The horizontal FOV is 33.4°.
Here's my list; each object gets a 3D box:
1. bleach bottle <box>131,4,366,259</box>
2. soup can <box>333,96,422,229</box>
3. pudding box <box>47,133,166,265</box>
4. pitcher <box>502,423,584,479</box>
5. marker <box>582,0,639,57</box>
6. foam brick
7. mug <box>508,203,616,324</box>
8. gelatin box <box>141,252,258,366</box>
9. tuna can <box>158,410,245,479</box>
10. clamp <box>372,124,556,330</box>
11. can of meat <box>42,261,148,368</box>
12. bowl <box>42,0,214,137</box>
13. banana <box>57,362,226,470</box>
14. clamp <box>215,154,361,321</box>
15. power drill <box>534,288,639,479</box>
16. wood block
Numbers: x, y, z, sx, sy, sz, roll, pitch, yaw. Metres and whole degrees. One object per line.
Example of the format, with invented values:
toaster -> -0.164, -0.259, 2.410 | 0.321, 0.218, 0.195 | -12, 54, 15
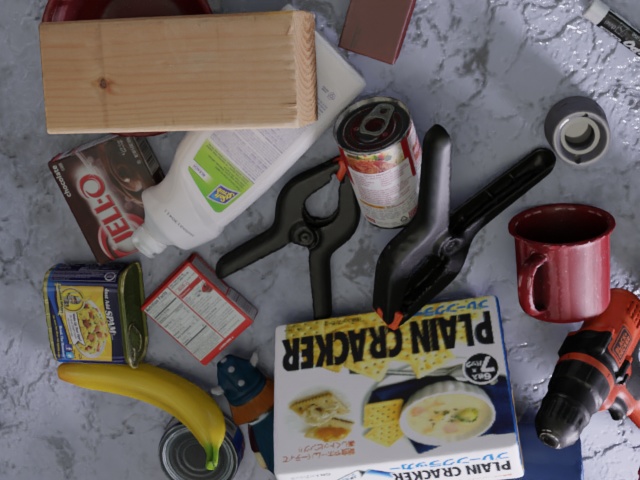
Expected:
bleach bottle -> -0.079, -0.084, 0.947 | 0.251, 0.068, 0.102 | -44, 99, 11
soup can -> 0.057, -0.066, 0.932 | 0.068, 0.068, 0.102 | -11, 138, 11
pudding box -> -0.190, -0.043, 1.008 | 0.090, 0.039, 0.113 | -20, 106, 13
pitcher -> 0.126, 0.244, 1.019 | 0.243, 0.149, 0.145 | 3, 130, 10
marker -> 0.278, -0.166, 0.915 | 0.121, 0.020, 0.020 | 35, 110, -6
foam brick -> 0.052, -0.197, 0.916 | 0.053, 0.051, 0.078 | 19, 110, 3
mug -> 0.210, 0.026, 0.945 | 0.093, 0.117, 0.081 | 10, 119, 36
gelatin box -> -0.118, 0.068, 1.043 | 0.089, 0.030, 0.073 | 44, 110, -9
tuna can -> -0.122, 0.216, 1.093 | 0.086, 0.033, 0.086 | 2, 110, 7
clamp -> 0.116, -0.009, 0.947 | 0.164, 0.036, 0.210 | -1, 128, -39
can of meat -> -0.219, 0.072, 1.043 | 0.084, 0.057, 0.102 | 1, 109, 9
bowl -> -0.162, -0.176, 0.948 | 0.162, 0.055, 0.162 | 2, 110, 6
banana -> -0.165, 0.154, 1.056 | 0.198, 0.069, 0.037 | 25, 121, 20
clamp -> -0.007, 0.001, 1.002 | 0.120, 0.039, 0.172 | 32, 114, -16
power drill -> 0.275, 0.163, 0.960 | 0.057, 0.184, 0.187 | -12, 120, 48
wood block -> -0.111, -0.136, 0.866 | 0.206, 0.090, 0.091 | 0, 101, 11
